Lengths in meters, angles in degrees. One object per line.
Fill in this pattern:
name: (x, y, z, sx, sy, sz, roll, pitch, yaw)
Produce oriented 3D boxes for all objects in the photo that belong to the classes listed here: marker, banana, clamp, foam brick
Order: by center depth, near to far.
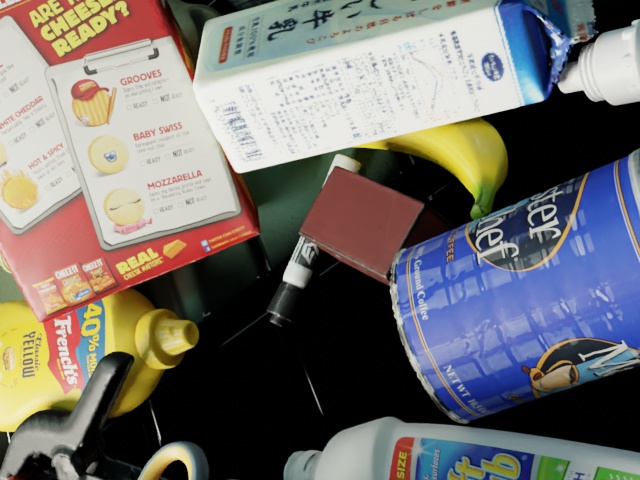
foam brick: (0.037, -0.004, 0.662, 0.078, 0.052, 0.051, 27, 87, 40)
banana: (0.050, -0.066, 0.676, 0.069, 0.037, 0.198, -29, 34, -31)
marker: (-0.005, 0.001, 0.711, 0.020, 0.020, 0.121, 19, 82, 39)
clamp: (-0.153, 0.155, 0.725, 0.172, 0.039, 0.120, -32, 85, 38)

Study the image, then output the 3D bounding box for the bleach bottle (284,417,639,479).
bleach bottle: (0.084, 0.150, 0.556, 0.251, 0.068, 0.102, 1, 62, 37)

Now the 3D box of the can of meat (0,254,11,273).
can of meat: (-0.190, -0.013, 0.825, 0.084, 0.057, 0.102, 10, 77, 35)

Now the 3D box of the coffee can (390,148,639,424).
coffee can: (0.122, 0.026, 0.555, 0.140, 0.102, 0.103, -24, 59, 26)

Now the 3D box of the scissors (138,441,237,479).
scissors: (-0.109, 0.193, 0.589, 0.202, 0.016, 0.096, -45, 49, 10)

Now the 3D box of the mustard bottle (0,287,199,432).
mustard bottle: (-0.166, 0.081, 0.766, 0.192, 0.058, 0.096, -12, 71, 30)

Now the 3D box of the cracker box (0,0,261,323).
cracker box: (-0.154, -0.075, 0.703, 0.164, 0.213, 0.072, -22, 19, 2)
